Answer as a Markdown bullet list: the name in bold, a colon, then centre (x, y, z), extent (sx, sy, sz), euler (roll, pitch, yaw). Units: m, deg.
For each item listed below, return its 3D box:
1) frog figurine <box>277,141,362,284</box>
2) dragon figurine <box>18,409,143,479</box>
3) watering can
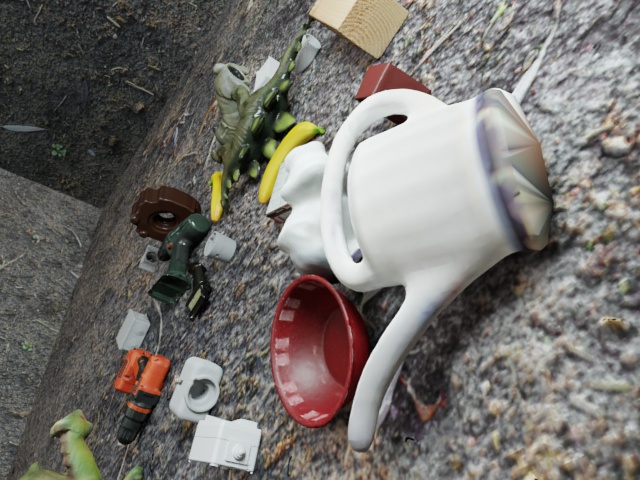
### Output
- **frog figurine**: centre (0.002, -0.031, 0.620), extent (0.139, 0.161, 0.120), euler (-38, -14, -20)
- **dragon figurine**: centre (-0.449, 0.495, 0.875), extent (0.120, 0.240, 0.421), euler (-37, 35, 34)
- **watering can**: centre (0.098, -0.001, 0.469), extent (0.222, 0.103, 0.354), euler (-19, 62, 32)
